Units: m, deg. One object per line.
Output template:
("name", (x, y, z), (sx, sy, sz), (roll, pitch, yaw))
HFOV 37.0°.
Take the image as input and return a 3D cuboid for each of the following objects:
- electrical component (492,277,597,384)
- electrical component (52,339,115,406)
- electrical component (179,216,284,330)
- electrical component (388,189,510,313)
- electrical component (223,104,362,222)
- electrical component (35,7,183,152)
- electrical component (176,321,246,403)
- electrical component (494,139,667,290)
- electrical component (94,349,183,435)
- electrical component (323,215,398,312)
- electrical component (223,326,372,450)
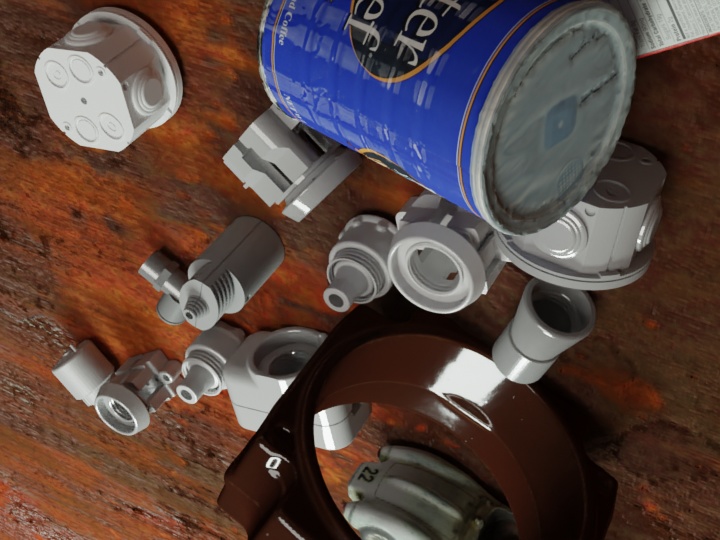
("electrical component", (0.103, 0.037, 0.625), (0.044, 0.044, 0.065), (33, 142, 6))
("electrical component", (-0.220, 0.094, 0.894), (0.040, 0.040, 0.078), (-24, 110, 44))
("electrical component", (-0.088, 0.005, 0.698), (0.043, 0.081, 0.043), (19, 134, 20))
("electrical component", (0.051, -0.013, 0.605), (0.078, 0.057, 0.058), (8, 129, 29))
("electrical component", (-0.036, -0.065, 0.620), (0.057, 0.058, 0.078), (46, 137, -4))
("electrical component", (-0.154, -0.116, 0.662), (0.080, 0.051, 0.080), (19, 134, 20))
("electrical component", (-0.109, 0.070, 0.781), (0.043, 0.062, 0.043), (19, 134, 20))
("electrical component", (0.110, -0.031, 0.534), (0.080, 0.080, 0.051), (21, 130, 18))
("electrical component", (-0.178, 0.098, 0.857), (0.066, 0.055, 0.048), (-17, 115, 42))
("electrical component", (0.000, 0.000, 0.647), (0.048, 0.062, 0.048), (18, 134, 20))
("electrical component", (-0.045, 0.080, 0.752), (0.095, 0.053, 0.059), (9, 130, 28))
